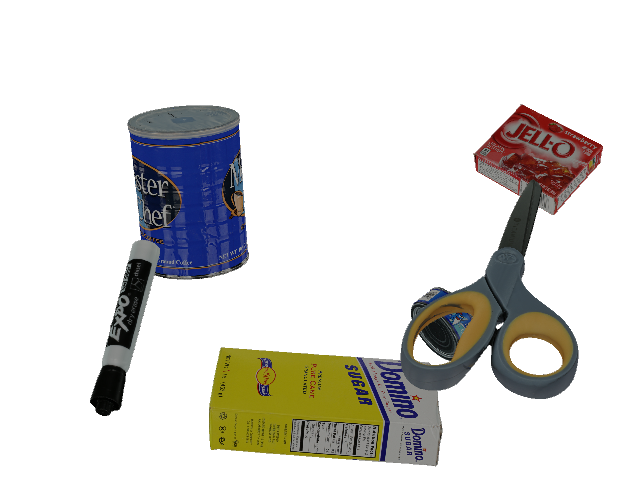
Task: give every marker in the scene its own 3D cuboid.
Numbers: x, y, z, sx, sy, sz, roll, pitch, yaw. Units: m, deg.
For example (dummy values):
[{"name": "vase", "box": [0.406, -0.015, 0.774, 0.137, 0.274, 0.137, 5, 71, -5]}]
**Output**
[{"name": "marker", "box": [-0.122, 0.053, 0.667, 0.020, 0.121, 0.020, 6, -35, 4]}]

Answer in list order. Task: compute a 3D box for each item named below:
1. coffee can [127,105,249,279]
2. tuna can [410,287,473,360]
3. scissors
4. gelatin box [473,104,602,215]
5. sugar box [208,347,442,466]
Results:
[{"name": "coffee can", "box": [-0.122, -0.047, 1.001, 0.103, 0.140, 0.103, -2, 20, 1]}, {"name": "tuna can", "box": [0.147, 0.100, 1.265, 0.033, 0.086, 0.086, -35, 15, -23]}, {"name": "scissors", "box": [0.116, 0.024, 0.582, 0.096, 0.016, 0.201, 20, 40, 29]}, {"name": "gelatin box", "box": [0.194, -0.074, 0.956, 0.089, 0.073, 0.030, 34, -23, 28]}, {"name": "sugar box", "box": [0.004, 0.128, 0.839, 0.176, 0.048, 0.093, 2, 26, 0]}]
